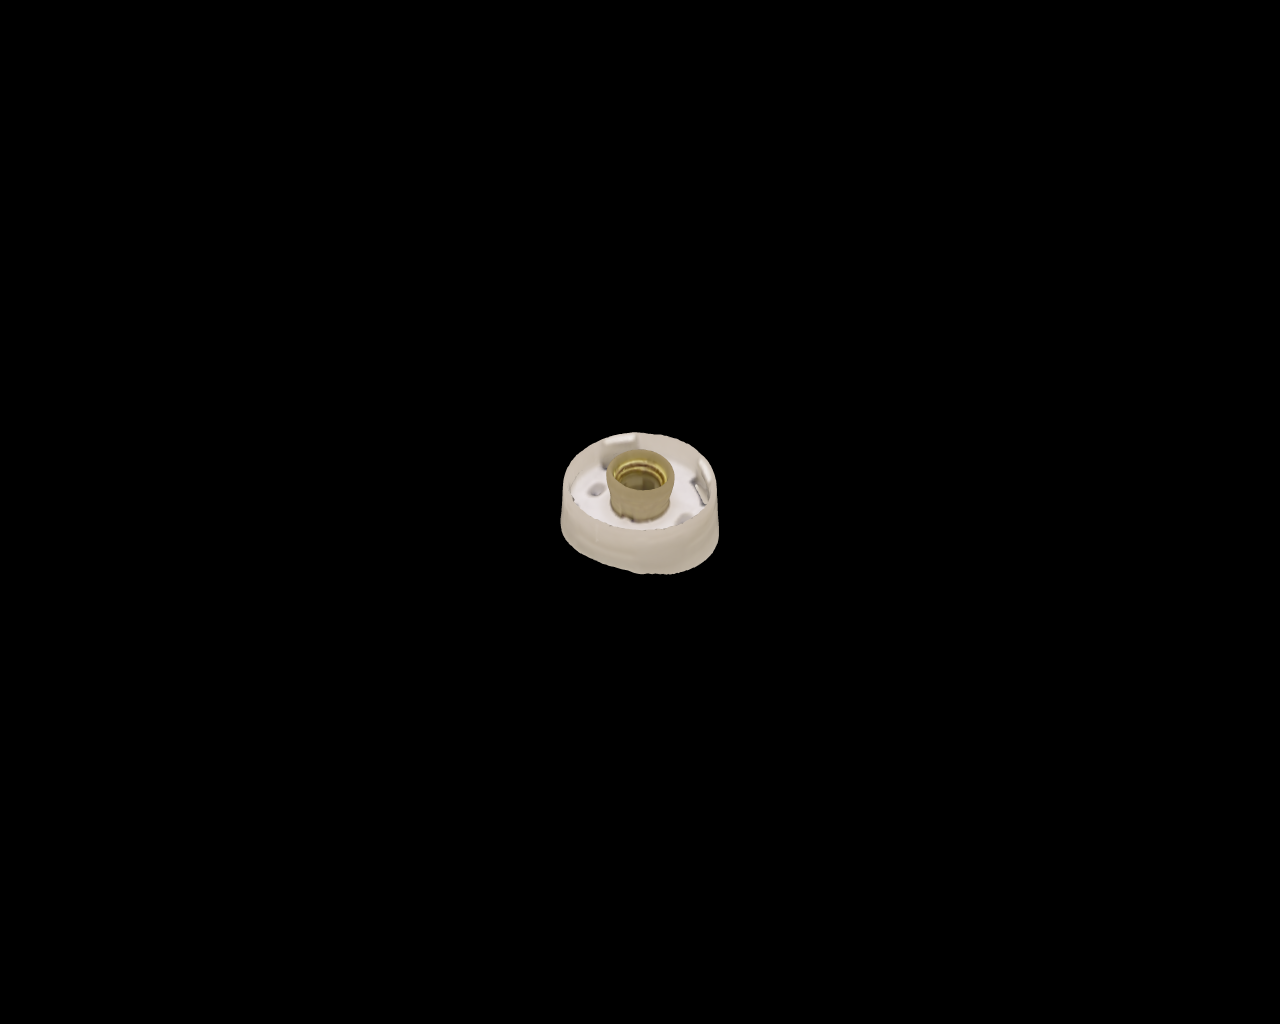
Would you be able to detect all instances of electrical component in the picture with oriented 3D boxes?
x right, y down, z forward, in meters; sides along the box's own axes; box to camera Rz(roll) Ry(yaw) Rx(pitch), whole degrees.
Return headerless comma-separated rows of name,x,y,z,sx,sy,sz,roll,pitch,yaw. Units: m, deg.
electrical component,0.001,-0.003,0.650,0.099,0.064,0.099,0,43,0
